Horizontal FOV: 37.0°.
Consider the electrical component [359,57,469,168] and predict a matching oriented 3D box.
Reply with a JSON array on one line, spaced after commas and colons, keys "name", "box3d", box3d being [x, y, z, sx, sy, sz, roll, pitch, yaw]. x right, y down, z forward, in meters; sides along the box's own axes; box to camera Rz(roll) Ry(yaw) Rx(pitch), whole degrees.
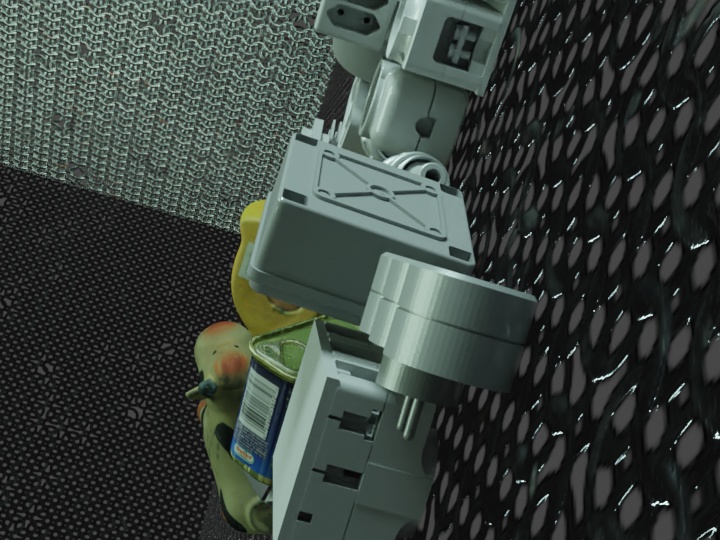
[{"name": "electrical component", "box3d": [0.035, -0.111, 0.739, 0.095, 0.059, 0.053, -92, 19, -70]}]

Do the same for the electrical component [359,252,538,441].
[{"name": "electrical component", "box3d": [0.029, 0.036, 0.460, 0.138, 0.052, 0.073, -153, 80, -83]}]

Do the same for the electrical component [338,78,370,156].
[{"name": "electrical component", "box3d": [0.019, -0.137, 0.949, 0.078, 0.057, 0.113, 115, 169, -53]}]

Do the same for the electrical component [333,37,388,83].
[{"name": "electrical component", "box3d": [0.027, -0.198, 0.880, 0.064, 0.099, 0.099, 104, 177, -48]}]

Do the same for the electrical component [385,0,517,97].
[{"name": "electrical component", "box3d": [0.061, -0.192, 0.722, 0.186, 0.060, 0.105, -93, 20, -71]}]

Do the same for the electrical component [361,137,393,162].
[{"name": "electrical component", "box3d": [0.028, -0.102, 0.849, 0.062, 0.048, 0.048, -122, 49, -72]}]

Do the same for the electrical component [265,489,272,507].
[{"name": "electrical component", "box3d": [-0.046, 0.152, 0.840, 0.079, 0.044, 0.077, 122, 163, -67]}]

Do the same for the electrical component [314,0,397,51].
[{"name": "electrical component", "box3d": [0.004, -0.203, 0.736, 0.075, 0.047, 0.083, -89, 17, -67]}]

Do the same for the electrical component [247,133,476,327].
[{"name": "electrical component", "box3d": [0.001, -0.019, 0.586, 0.108, 0.109, 0.056, -88, 18, -65]}]

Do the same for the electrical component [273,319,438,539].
[{"name": "electrical component", "box3d": [-0.004, 0.088, 0.569, 0.150, 0.062, 0.089, -121, 48, -81]}]

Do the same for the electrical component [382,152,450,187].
[{"name": "electrical component", "box3d": [0.036, -0.052, 0.667, 0.062, 0.048, 0.048, 161, 125, -74]}]
